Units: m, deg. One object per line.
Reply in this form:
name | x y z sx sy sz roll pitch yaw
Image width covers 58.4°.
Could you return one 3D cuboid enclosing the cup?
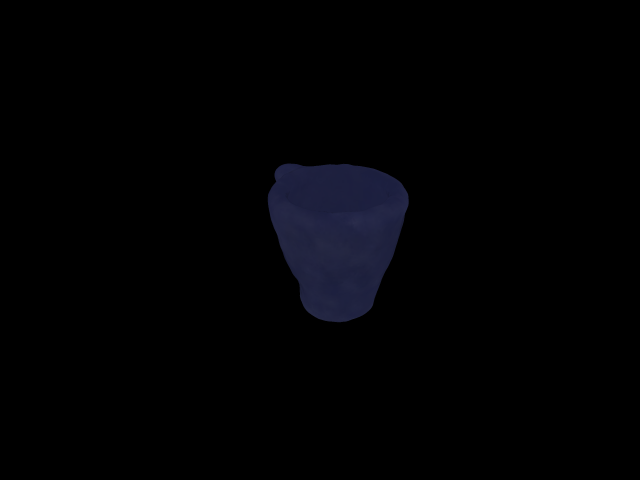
cup | 0.004 0.001 0.400 0.092 0.095 0.117 -19 34 -31
